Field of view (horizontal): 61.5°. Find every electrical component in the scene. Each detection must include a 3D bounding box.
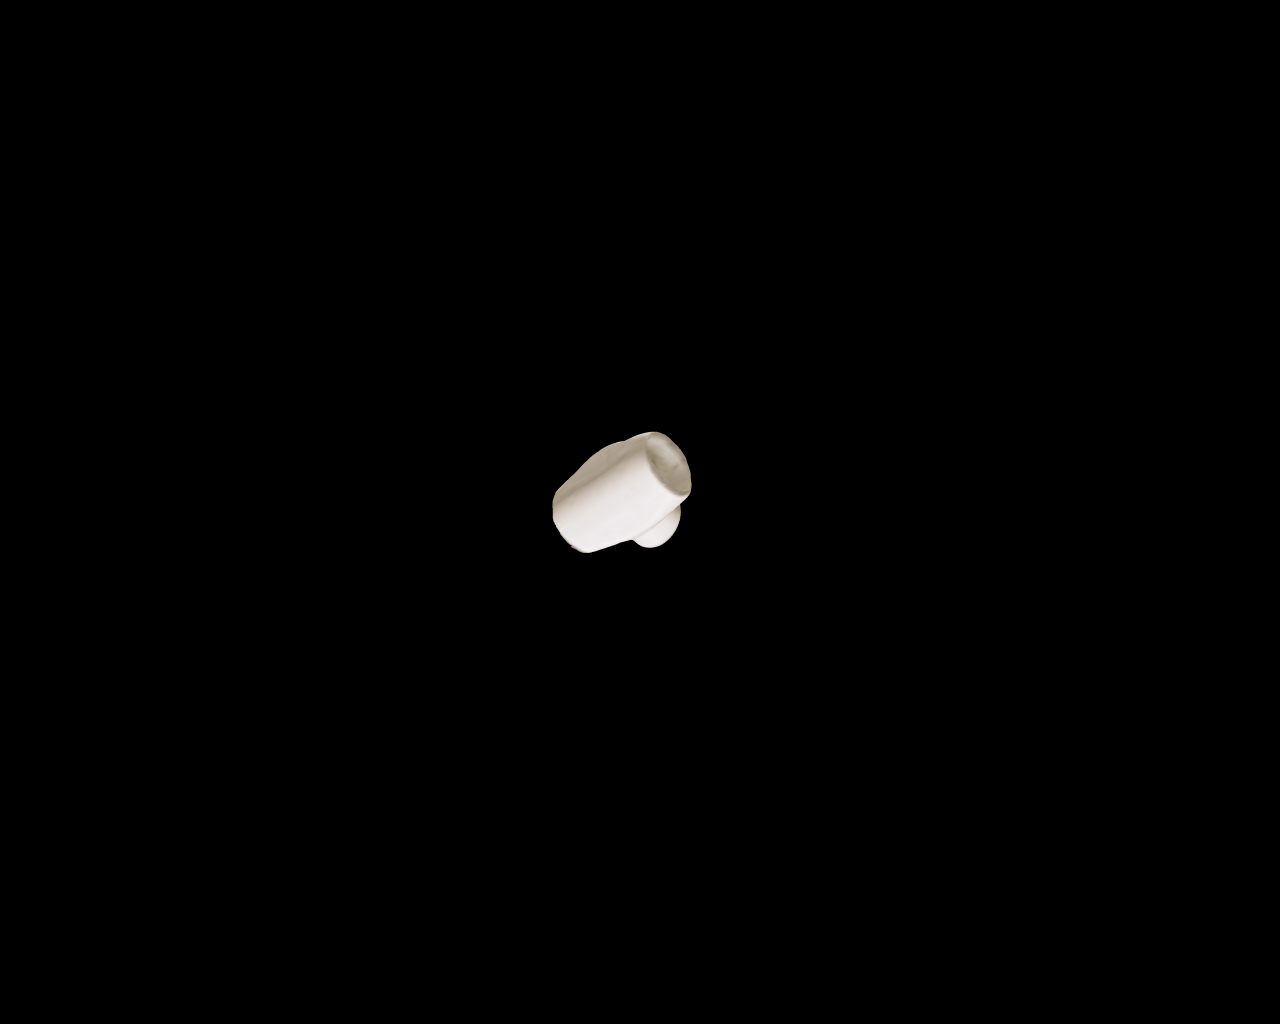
[{"bbox_3d":[0.001,-0.003,0.650,0.077,0.044,0.079,-31,-50,30],"label":"electrical component"}]
